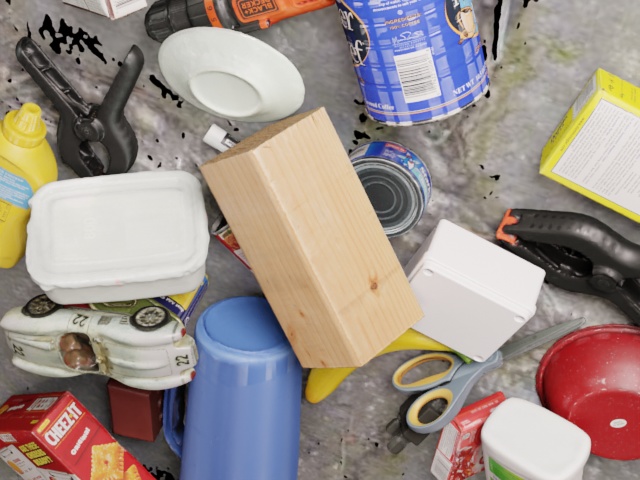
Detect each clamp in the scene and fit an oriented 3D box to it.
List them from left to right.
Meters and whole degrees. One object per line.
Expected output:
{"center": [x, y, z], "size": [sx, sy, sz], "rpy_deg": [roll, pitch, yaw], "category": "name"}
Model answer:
{"center": [-0.203, -0.115, 0.993], "size": [0.120, 0.039, 0.171], "rpy_deg": [3, 132, 22], "category": "clamp"}
{"center": [0.257, 0.021, 0.916], "size": [0.210, 0.036, 0.165], "rpy_deg": [27, 149, 5], "category": "clamp"}

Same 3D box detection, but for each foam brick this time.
{"center": [-0.203, 0.177, 1.195], "size": [0.051, 0.053, 0.078], "rpy_deg": [10, 128, 11], "category": "foam brick"}

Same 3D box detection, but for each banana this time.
{"center": [0.054, 0.113, 1.061], "size": [0.198, 0.037, 0.069], "rpy_deg": [-19, 86, 34], "category": "banana"}

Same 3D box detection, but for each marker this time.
{"center": [-0.053, -0.067, 0.989], "size": [0.121, 0.020, 0.020], "rpy_deg": [33, 128, -7], "category": "marker"}

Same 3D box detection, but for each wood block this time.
{"center": [-0.006, 0.001, 0.931], "size": [0.090, 0.090, 0.206], "rpy_deg": [-10, 111, 54], "category": "wood block"}

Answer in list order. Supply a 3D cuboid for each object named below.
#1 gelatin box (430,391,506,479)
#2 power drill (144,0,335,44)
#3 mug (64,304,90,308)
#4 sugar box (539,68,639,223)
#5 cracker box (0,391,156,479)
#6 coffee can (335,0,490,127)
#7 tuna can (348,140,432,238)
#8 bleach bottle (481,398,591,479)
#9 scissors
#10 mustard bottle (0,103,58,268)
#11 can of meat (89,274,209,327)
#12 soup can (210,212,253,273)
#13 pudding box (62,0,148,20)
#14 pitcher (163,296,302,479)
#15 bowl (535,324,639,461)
{"center": [0.156, 0.203, 1.080], "size": [0.030, 0.073, 0.089], "rpy_deg": [47, 142, 38], "category": "gelatin box"}
{"center": [-0.090, -0.251, 0.847], "size": [0.185, 0.057, 0.187], "rpy_deg": [-10, 122, 25], "category": "power drill"}
{"center": [-0.243, 0.077, 1.117], "size": [0.117, 0.081, 0.093], "rpy_deg": [1, 125, 18], "category": "mug"}
{"center": [0.279, -0.058, 0.868], "size": [0.176, 0.048, 0.093], "rpy_deg": [25, 129, -5], "category": "sugar box"}
{"center": [-0.278, 0.272, 1.251], "size": [0.164, 0.072, 0.213], "rpy_deg": [-13, 121, 50], "category": "cracker box"}
{"center": [0.067, -0.173, 0.819], "size": [0.103, 0.102, 0.140], "rpy_deg": [-5, 123, 22], "category": "coffee can"}
{"center": [0.056, -0.045, 0.959], "size": [0.086, 0.033, 0.086], "rpy_deg": [10, 125, 14], "category": "tuna can"}
{"center": [0.219, 0.265, 1.083], "size": [0.103, 0.068, 0.251], "rpy_deg": [28, 149, 33], "category": "bleach bottle"}
{"center": [0.158, 0.133, 1.022], "size": [0.202, 0.096, 0.016], "rpy_deg": [-15, 138, 30], "category": "scissors"}
{"center": [-0.312, -0.061, 1.055], "size": [0.096, 0.058, 0.192], "rpy_deg": [33, 128, -2], "category": "mustard bottle"}
{"center": [-0.170, 0.050, 1.071], "size": [0.102, 0.083, 0.058], "rpy_deg": [35, 128, -9], "category": "can of meat"}
{"center": [-0.044, 0.003, 1.006], "size": [0.069, 0.068, 0.102], "rpy_deg": [-34, 110, 34], "category": "soup can"}
{"center": [-0.192, -0.243, 0.872], "size": [0.090, 0.039, 0.113], "rpy_deg": [27, 138, 45], "category": "pudding box"}
{"center": [-0.089, 0.178, 1.118], "size": [0.149, 0.145, 0.243], "rpy_deg": [0, 124, -9], "category": "pitcher"}
{"center": [0.285, 0.158, 1.016], "size": [0.162, 0.055, 0.162], "rpy_deg": [9, 126, 12], "category": "bowl"}
